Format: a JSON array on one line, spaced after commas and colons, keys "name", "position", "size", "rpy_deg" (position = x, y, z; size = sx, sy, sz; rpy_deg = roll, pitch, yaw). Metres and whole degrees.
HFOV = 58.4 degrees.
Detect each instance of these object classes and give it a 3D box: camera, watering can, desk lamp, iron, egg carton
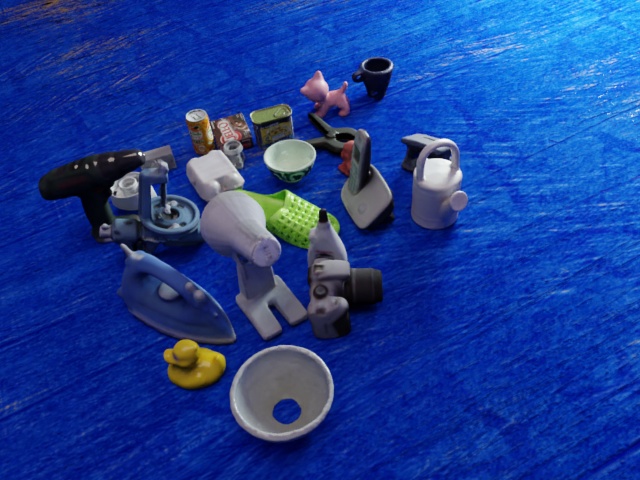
[{"name": "camera", "position": [0.047, 0.094, 1.054], "size": [0.136, 0.101, 0.143], "rpy_deg": [-3, 46, 4]}, {"name": "watering can", "position": [0.244, -0.118, 1.169], "size": [0.101, 0.194, 0.172], "rpy_deg": [-35, 52, -24]}, {"name": "desk lamp", "position": [-0.119, 0.037, 1.048], "size": [0.118, 0.214, 0.202], "rpy_deg": [-29, 50, -20]}, {"name": "iron", "position": [-0.267, 0.095, 1.060], "size": [0.257, 0.142, 0.119], "rpy_deg": [22, 53, 25]}, {"name": "egg carton", "position": [-0.247, -0.146, 1.336], "size": [0.107, 0.069, 0.150], "rpy_deg": [-27, 50, -18]}]

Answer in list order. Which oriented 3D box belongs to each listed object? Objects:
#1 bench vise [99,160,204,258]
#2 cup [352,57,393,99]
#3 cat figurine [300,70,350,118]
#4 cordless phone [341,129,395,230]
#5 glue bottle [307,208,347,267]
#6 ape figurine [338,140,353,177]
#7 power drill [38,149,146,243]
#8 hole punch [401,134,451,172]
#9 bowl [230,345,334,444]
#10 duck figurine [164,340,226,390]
[{"name": "bench vise", "position": [-0.341, -0.049, 1.150], "size": [0.208, 0.220, 0.121], "rpy_deg": [-27, 50, -18]}, {"name": "cup", "position": [0.141, -0.427, 1.541], "size": [0.118, 0.095, 0.091], "rpy_deg": [-23, 48, -15]}, {"name": "cat figurine", "position": [0.014, -0.386, 1.501], "size": [0.127, 0.118, 0.067], "rpy_deg": [-6, 46, 1]}, {"name": "cordless phone", "position": [0.099, -0.126, 1.199], "size": [0.094, 0.185, 0.147], "rpy_deg": [-19, 48, -11]}, {"name": "glue bottle", "position": [0.010, 0.004, 1.093], "size": [0.078, 0.173, 0.037], "rpy_deg": [1, 47, 8]}, {"name": "ape figurine", "position": [0.075, -0.192, 1.328], "size": [0.076, 0.092, 0.078], "rpy_deg": [4, 47, 11]}, {"name": "power drill", "position": [-0.456, -0.094, 1.214], "size": [0.229, 0.209, 0.075], "rpy_deg": [-9, 46, -2]}, {"name": "hole punch", "position": [0.248, -0.212, 1.329], "size": [0.108, 0.091, 0.101], "rpy_deg": [24, 54, 26]}, {"name": "bowl", "position": [-0.058, 0.259, 0.927], "size": [0.167, 0.075, 0.167], "rpy_deg": [-3, 46, 4]}, {"name": "duck figurine", "position": [-0.219, 0.206, 0.988], "size": [0.104, 0.086, 0.077], "rpy_deg": [-3, 46, 4]}]
